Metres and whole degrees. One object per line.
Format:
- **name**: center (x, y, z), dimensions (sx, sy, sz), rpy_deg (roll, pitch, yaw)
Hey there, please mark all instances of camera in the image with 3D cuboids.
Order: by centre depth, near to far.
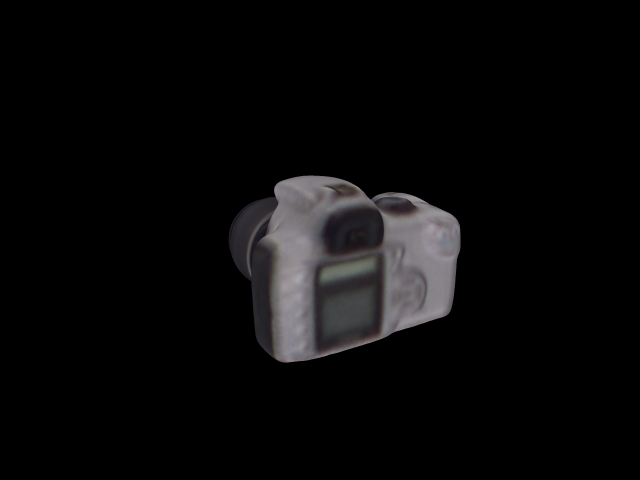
- **camera**: center (0.004, 0.001, 0.400), dimensions (0.143, 0.101, 0.136), rpy_deg (-11, 21, -30)
